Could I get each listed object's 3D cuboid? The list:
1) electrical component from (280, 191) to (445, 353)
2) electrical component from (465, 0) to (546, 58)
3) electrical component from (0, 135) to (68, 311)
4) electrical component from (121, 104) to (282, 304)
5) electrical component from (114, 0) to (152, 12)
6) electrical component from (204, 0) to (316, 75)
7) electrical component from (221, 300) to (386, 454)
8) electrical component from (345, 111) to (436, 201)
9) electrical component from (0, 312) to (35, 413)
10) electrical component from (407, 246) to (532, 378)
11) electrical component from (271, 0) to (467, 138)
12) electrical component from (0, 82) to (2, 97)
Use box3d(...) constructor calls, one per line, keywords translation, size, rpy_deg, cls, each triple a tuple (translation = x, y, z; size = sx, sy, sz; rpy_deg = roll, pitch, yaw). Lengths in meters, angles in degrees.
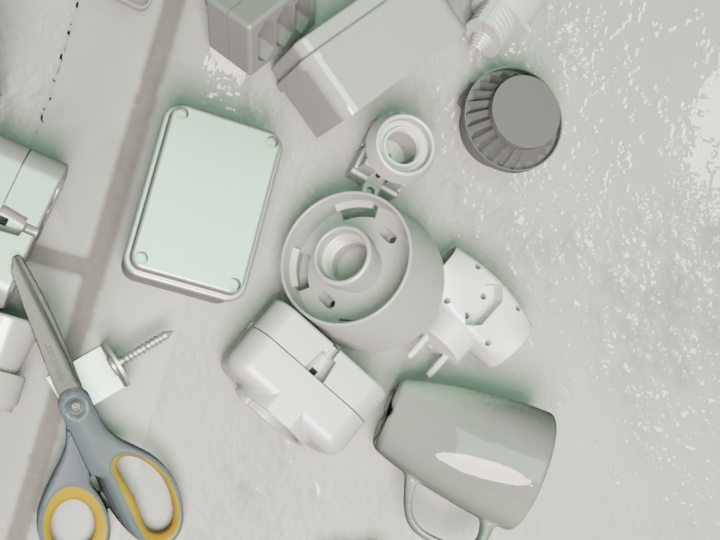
box3d(translation=(0.000, 0.000, 0.702), size=(0.099, 0.064, 0.099), rpy_deg=(-6, 72, 19), cls="electrical component")
box3d(translation=(0.104, -0.188, 0.773), size=(0.043, 0.043, 0.081), rpy_deg=(37, 75, -10), cls="electrical component")
box3d(translation=(-0.224, -0.031, 0.649), size=(0.059, 0.054, 0.095), rpy_deg=(24, 77, -13), cls="electrical component")
box3d(translation=(-0.101, -0.041, 0.686), size=(0.078, 0.057, 0.113), rpy_deg=(16, 79, -14), cls="electrical component")
box3d(translation=(-0.166, -0.241, 0.690), size=(0.109, 0.056, 0.108), rpy_deg=(24, 78, -13), cls="electrical component")
box3d(translation=(-0.078, -0.181, 0.713), size=(0.077, 0.047, 0.066), rpy_deg=(38, 63, 16), cls="electrical component")
box3d(translation=(-0.040, 0.073, 0.694), size=(0.095, 0.054, 0.059), rpy_deg=(42, 74, -9), cls="electrical component")
box3d(translation=(0.022, -0.079, 0.729), size=(0.048, 0.055, 0.066), rpy_deg=(29, 76, -12), cls="electrical component")
box3d(translation=(-0.221, 0.054, 0.645), size=(0.045, 0.045, 0.055), rpy_deg=(17, 80, -14), cls="electrical component")
box3d(translation=(0.065, 0.038, 0.735), size=(0.077, 0.043, 0.079), rpy_deg=(46, 74, -8), cls="electrical component")
box3d(translation=(0.004, -0.147, 0.720), size=(0.113, 0.078, 0.057), rpy_deg=(-38, 98, -17), cls="electrical component")
box3d(translation=(-0.250, -0.182, 0.631), size=(0.060, 0.105, 0.186), rpy_deg=(-6, 86, -18), cls="electrical component")
